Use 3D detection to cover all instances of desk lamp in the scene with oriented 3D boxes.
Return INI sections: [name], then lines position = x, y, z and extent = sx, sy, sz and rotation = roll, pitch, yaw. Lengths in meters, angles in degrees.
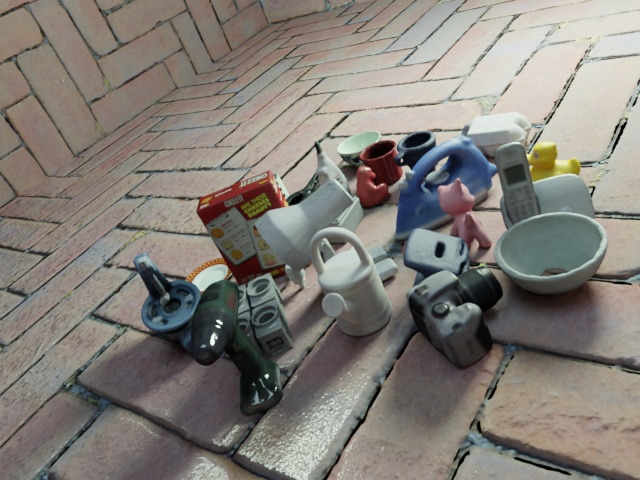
[desk lamp]
position = 0.010, 0.004, 1.060
extent = 0.203, 0.214, 0.117
rotation = -27, 31, -4

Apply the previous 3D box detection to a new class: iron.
[iron]
position = 0.235, -0.120, 1.164
extent = 0.259, 0.142, 0.118
rotation = -35, 32, -16

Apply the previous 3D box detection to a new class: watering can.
[watering can]
position = 0.047, 0.065, 0.958
extent = 0.101, 0.194, 0.172
rotation = -22, 31, 5

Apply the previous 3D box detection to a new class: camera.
[camera]
position = 0.217, 0.097, 0.880
extent = 0.137, 0.101, 0.142
rotation = -30, 31, -8

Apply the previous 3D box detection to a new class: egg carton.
[egg carton]
position = 0.398, -0.237, 1.301
extent = 0.149, 0.069, 0.107
rotation = -1, 38, 34

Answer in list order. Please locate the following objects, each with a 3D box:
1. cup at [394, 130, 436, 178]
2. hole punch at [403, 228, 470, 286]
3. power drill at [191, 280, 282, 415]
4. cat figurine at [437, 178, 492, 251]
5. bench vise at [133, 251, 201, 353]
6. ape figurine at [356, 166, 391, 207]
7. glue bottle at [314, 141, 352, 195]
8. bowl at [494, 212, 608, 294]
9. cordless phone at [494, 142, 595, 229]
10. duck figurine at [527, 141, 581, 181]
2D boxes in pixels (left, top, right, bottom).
[cup]
position = 0.223, -0.183, 1.315
extent = 0.118, 0.095, 0.091
rotation = -40, 34, -24
[hole punch]
position = 0.205, 0.032, 0.999
extent = 0.100, 0.091, 0.109
rotation = -7, 35, 27
[power drill]
position = -0.135, 0.173, 0.907
extent = 0.075, 0.209, 0.229
rotation = -23, 31, 3
[cat figurine]
position = 0.263, -0.055, 1.067
extent = 0.067, 0.118, 0.127
rotation = -20, 31, 7
[bench vise]
position = -0.320, 0.109, 1.125
extent = 0.206, 0.220, 0.122
rotation = 9, 45, 44
[ape figurine]
position = 0.112, -0.127, 1.311
extent = 0.076, 0.092, 0.077
rotation = -30, 31, -9
[glue bottle]
position = 0.020, -0.154, 1.338
extent = 0.037, 0.173, 0.078
rotation = 0, 39, 36
[bowl]
position = 0.365, 0.032, 0.901
extent = 0.167, 0.075, 0.167
rotation = -18, 31, 11
[cordless phone]
position = 0.376, -0.090, 0.974
extent = 0.147, 0.185, 0.094
rotation = -18, 31, 11
[duck figurine]
position = 0.448, -0.152, 1.116
extent = 0.104, 0.086, 0.077
rotation = -6, 35, 29
